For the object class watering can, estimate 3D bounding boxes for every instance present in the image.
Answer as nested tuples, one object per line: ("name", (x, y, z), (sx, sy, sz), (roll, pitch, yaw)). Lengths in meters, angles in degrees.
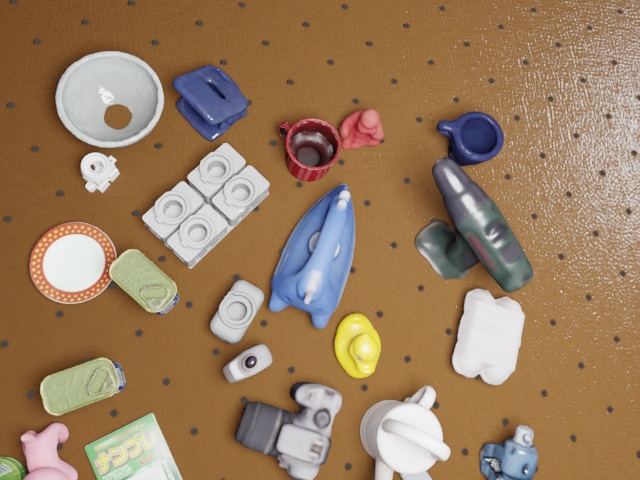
("watering can", (0.127, 0.298, 0.841), (0.101, 0.194, 0.173), (10, 75, -6))

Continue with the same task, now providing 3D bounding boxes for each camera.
("camera", (-0.050, 0.278, 0.865), (0.137, 0.100, 0.143), (20, 75, -4))

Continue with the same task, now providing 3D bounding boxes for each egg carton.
("egg carton", (0.281, 0.162, 0.963), (0.107, 0.069, 0.150), (17, 75, -5))

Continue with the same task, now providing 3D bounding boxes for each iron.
("iron", (0.008, 0.003, 0.918), (0.118, 0.141, 0.258), (20, 75, -4))

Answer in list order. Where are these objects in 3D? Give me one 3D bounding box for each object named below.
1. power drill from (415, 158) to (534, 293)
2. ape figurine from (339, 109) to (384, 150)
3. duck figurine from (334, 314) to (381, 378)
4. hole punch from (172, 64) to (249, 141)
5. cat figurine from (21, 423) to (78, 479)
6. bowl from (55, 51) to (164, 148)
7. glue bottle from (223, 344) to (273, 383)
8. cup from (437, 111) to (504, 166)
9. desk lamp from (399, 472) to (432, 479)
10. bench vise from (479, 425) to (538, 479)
("power drill", (0.230, -0.009, 0.922), (0.076, 0.208, 0.229), (-39, 85, -15))
("ape figurine", (0.078, -0.200, 1.002), (0.078, 0.092, 0.076), (27, 74, -2))
("duck figurine", (0.066, 0.168, 0.917), (0.077, 0.086, 0.104), (-5, 78, -10))
("hole punch", (-0.184, -0.243, 0.970), (0.101, 0.091, 0.108), (-43, 87, -16))
("cat figurine", (-0.384, 0.324, 0.790), (0.067, 0.117, 0.128), (-19, 81, -13))
("bowl", (-0.340, -0.221, 0.948), (0.167, 0.074, 0.167), (2, 77, -9))
("glue bottle", (-0.105, 0.182, 0.841), (0.078, 0.173, 0.037), (-29, 83, -14))
("cup", (0.254, -0.174, 1.024), (0.118, 0.095, 0.092), (17, 75, -5))
("desk lamp", (0.181, 0.439, 0.807), (0.118, 0.213, 0.203), (-33, 84, -15))
("bench vise", (0.293, 0.387, 0.834), (0.121, 0.219, 0.207), (-8, 78, -11))
